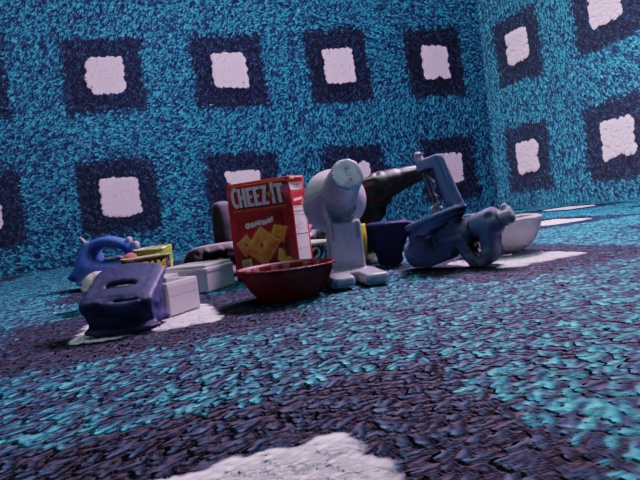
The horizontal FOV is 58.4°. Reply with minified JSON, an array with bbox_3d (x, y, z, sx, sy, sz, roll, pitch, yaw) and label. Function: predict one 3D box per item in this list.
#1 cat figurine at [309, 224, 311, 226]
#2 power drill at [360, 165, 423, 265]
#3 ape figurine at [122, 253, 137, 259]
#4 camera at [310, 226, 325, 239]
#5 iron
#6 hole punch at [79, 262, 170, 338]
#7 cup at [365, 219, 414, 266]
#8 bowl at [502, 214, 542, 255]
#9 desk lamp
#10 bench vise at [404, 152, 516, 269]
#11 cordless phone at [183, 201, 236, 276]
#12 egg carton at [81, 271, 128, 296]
[{"bbox_3d":[-0.023,-0.005,1.611,0.128,0.118,0.067,-10,4,-42],"label":"cat figurine"},{"bbox_3d":[0.133,-0.054,1.302,0.229,0.208,0.075,-7,3,3],"label":"power drill"},{"bbox_3d":[-0.416,0.074,1.266,0.076,0.092,0.077,-8,3,-11],"label":"ape figurine"},{"bbox_3d":[0.014,0.005,1.492,0.144,0.101,0.136,-10,4,-40],"label":"camera"},{"bbox_3d":[-0.537,0.052,1.510,0.257,0.141,0.119,-6,3,21],"label":"iron"},{"bbox_3d":[-0.270,0.081,0.801,0.108,0.091,0.101,-7,3,3],"label":"hole punch"},{"bbox_3d":[0.156,0.006,1.197,0.117,0.095,0.092,-4,4,41],"label":"cup"},{"bbox_3d":[0.367,-0.008,1.163,0.167,0.075,0.167,-7,3,1],"label":"bowl"},{"bbox_3d":[0.044,-0.031,1.014,0.118,0.213,0.203,-8,3,-10],"label":"desk lamp"},{"bbox_3d":[0.246,-0.061,1.047,0.207,0.220,0.122,-6,3,19],"label":"bench vise"},{"bbox_3d":[-0.264,0.002,1.385,0.148,0.185,0.093,-10,4,-42],"label":"cordless phone"},{"bbox_3d":[-0.376,0.089,1.096,0.151,0.069,0.107,-8,3,-26],"label":"egg carton"}]
